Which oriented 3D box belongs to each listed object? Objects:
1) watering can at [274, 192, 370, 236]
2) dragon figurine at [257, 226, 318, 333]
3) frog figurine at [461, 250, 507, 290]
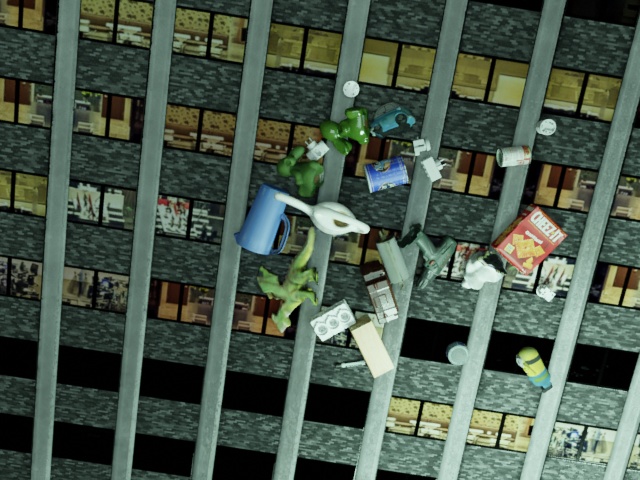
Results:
[{"bbox_3d":[0.006,-0.091,1.813,0.347,0.223,0.105,20,83,-2],"label":"watering can"},{"bbox_3d":[-0.123,0.147,1.922,0.243,0.123,0.407,0,100,9],"label":"dragon figurine"},{"bbox_3d":[0.602,0.119,1.916,0.137,0.126,0.156,17,138,-11],"label":"frog figurine"}]
